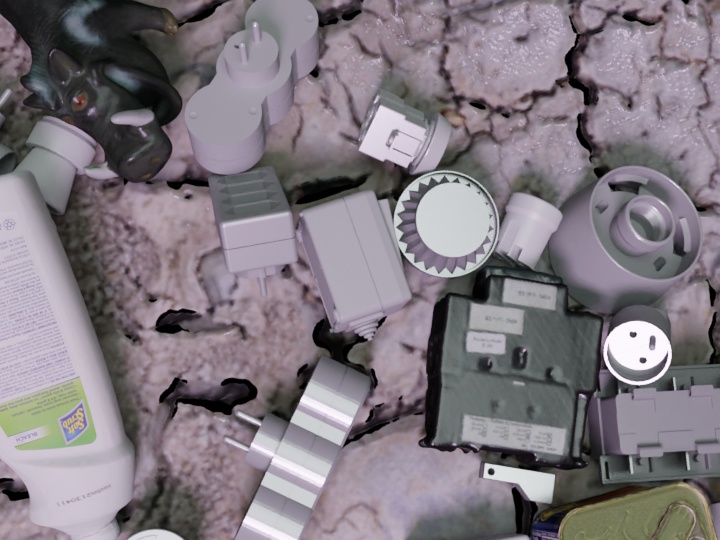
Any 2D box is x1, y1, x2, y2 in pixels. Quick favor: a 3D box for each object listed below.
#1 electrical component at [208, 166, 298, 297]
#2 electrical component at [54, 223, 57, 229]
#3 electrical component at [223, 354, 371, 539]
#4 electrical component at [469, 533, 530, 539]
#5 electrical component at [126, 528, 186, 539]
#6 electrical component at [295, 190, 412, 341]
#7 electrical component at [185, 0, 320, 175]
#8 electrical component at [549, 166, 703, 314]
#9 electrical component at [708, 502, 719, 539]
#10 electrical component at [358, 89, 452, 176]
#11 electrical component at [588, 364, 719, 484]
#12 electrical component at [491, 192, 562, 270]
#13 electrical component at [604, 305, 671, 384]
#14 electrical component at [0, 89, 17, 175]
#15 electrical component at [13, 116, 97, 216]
[{"bbox_3d":[-0.071,-0.019,0.735,0.047,0.083,0.075,-10,119,-9],"label":"electrical component"},{"bbox_3d":[-0.239,-0.017,0.726,0.048,0.048,0.062,27,84,-1],"label":"electrical component"},{"bbox_3d":[-0.054,0.119,0.717,0.074,0.052,0.138,26,77,-1],"label":"electrical component"},{"bbox_3d":[0.075,0.203,0.705,0.083,0.075,0.047,-7,79,-8],"label":"electrical component"},{"bbox_3d":[-0.132,0.195,0.696,0.055,0.047,0.055,1,79,-6],"label":"electrical component"},{"bbox_3d":[0.000,0.000,0.741,0.061,0.061,0.096,-18,82,-9],"label":"electrical component"},{"bbox_3d":[-0.073,-0.139,0.738,0.052,0.073,0.138,23,65,11],"label":"electrical component"},{"bbox_3d":[0.194,-0.023,0.779,0.099,0.064,0.099,6,67,-15],"label":"electrical component"},{"bbox_3d":[0.283,0.177,0.726,0.099,0.099,0.064,-8,74,-8],"label":"electrical component"},{"bbox_3d":[0.032,-0.097,0.767,0.055,0.066,0.048,23,113,-10],"label":"electrical component"},{"bbox_3d":[0.227,0.105,0.747,0.121,0.063,0.078,-2,80,-7],"label":"electrical component"},{"bbox_3d":[0.118,-0.027,0.772,0.040,0.040,0.046,26,83,-1],"label":"electrical component"},{"bbox_3d":[0.194,0.047,0.749,0.043,0.081,0.043,3,102,15],"label":"electrical component"},{"bbox_3d":[-0.270,-0.098,0.737,0.077,0.044,0.079,31,77,0],"label":"electrical component"},{"bbox_3d":[-0.212,-0.072,0.739,0.045,0.045,0.055,25,77,-2],"label":"electrical component"}]
